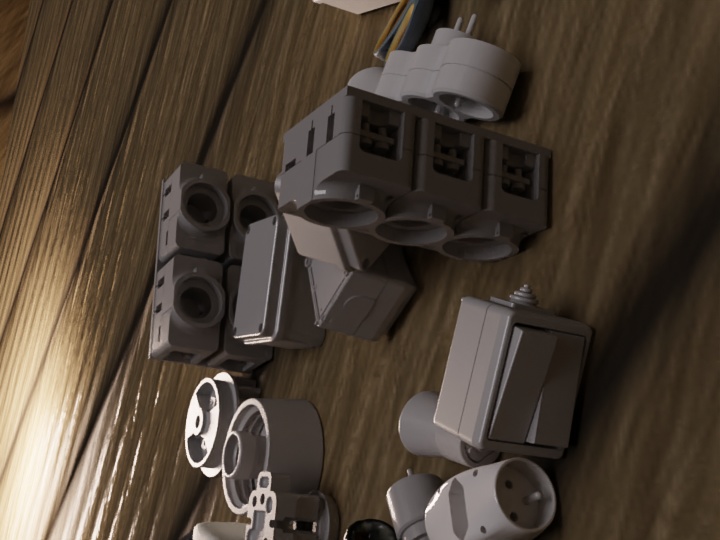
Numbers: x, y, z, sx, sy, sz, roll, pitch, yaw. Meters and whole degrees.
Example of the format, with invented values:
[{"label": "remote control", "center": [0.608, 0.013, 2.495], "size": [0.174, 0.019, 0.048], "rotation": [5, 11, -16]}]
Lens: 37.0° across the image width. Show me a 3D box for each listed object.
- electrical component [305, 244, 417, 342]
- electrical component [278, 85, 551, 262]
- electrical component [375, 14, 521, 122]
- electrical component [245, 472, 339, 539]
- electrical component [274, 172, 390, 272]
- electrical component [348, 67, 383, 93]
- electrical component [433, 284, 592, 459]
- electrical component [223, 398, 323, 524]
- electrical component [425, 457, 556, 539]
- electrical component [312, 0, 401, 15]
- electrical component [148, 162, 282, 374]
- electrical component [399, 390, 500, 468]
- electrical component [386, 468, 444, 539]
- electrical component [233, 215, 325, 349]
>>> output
[{"label": "electrical component", "center": [0.000, 0.000, 0.833], "size": [0.061, 0.061, 0.096], "rotation": [-58, 26, 31]}, {"label": "electrical component", "center": [0.034, -0.053, 0.683], "size": [0.089, 0.150, 0.061], "rotation": [-24, 57, 58]}, {"label": "electrical component", "center": [0.065, -0.149, 0.770], "size": [0.138, 0.052, 0.073], "rotation": [11, 79, 63]}, {"label": "electrical component", "center": [-0.053, 0.202, 0.852], "size": [0.058, 0.057, 0.078], "rotation": [-18, 64, 59]}, {"label": "electrical component", "center": [0.001, -0.062, 0.774], "size": [0.057, 0.078, 0.113], "rotation": [17, 51, 35]}, {"label": "electrical component", "center": [-0.001, -0.116, 0.865], "size": [0.043, 0.079, 0.077], "rotation": [67, -170, -53]}, {"label": "electrical component", "center": [0.092, 0.057, 0.626], "size": [0.061, 0.062, 0.096], "rotation": [18, 95, 63]}, {"label": "electrical component", "center": [-0.083, 0.161, 0.921], "size": [0.108, 0.060, 0.108], "rotation": [-33, 51, 54]}, {"label": "electrical component", "center": [0.078, 0.159, 0.632], "size": [0.077, 0.043, 0.079], "rotation": [-42, 47, 51]}, {"label": "electrical component", "center": [0.008, -0.285, 0.929], "size": [0.109, 0.056, 0.108], "rotation": [10, 88, 63]}, {"label": "electrical component", "center": [-0.138, -0.003, 1.044], "size": [0.060, 0.105, 0.186], "rotation": [-33, 51, 54]}, {"label": "electrical component", "center": [0.061, 0.104, 0.692], "size": [0.065, 0.044, 0.044], "rotation": [8, 86, 58]}, {"label": "electrical component", "center": [0.043, 0.169, 0.698], "size": [0.040, 0.040, 0.078], "rotation": [-58, 34, 35]}, {"label": "electrical component", "center": [-0.068, 0.011, 0.956], "size": [0.078, 0.057, 0.113], "rotation": [-12, 69, 61]}]
